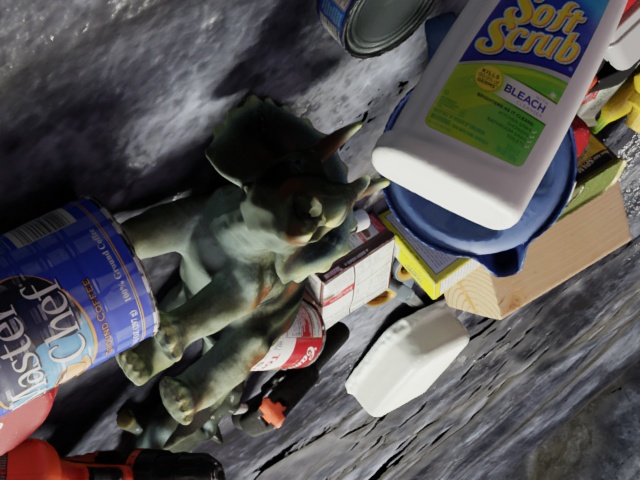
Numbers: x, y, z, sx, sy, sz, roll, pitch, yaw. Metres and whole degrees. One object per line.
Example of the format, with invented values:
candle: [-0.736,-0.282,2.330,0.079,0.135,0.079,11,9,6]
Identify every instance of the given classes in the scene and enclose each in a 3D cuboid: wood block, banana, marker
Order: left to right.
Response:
marker: [-0.006,0.001,0.950,0.120,0.020,0.020,-25,152,-32]
wood block: [0.232,-0.003,1.169,0.205,0.090,0.091,-27,110,-27]
banana: [0.375,-0.187,1.166,0.197,0.037,0.070,-33,177,-11]

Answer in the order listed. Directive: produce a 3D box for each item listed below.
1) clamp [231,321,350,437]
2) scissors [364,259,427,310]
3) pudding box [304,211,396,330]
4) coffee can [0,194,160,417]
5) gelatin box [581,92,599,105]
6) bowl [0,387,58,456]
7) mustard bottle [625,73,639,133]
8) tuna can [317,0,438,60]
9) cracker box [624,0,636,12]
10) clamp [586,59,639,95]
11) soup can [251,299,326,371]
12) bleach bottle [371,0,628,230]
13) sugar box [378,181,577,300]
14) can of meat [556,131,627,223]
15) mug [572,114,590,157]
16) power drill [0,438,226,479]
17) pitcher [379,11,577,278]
clamp: [-0.030,0.146,1.079,0.164,0.036,0.210,-43,180,-2]
scissors: [0.106,0.047,1.202,0.096,0.016,0.201,-48,156,18]
pudding box: [0.026,0.033,1.032,0.090,0.039,0.113,-33,158,-18]
coffee can: [-0.185,0.046,0.660,0.140,0.103,0.103,-28,154,-25]
gelatin box: [0.249,-0.163,1.023,0.073,0.030,0.089,-25,153,-30]
bowl: [-0.243,0.113,0.754,0.162,0.055,0.162,-32,156,-17]
mustard bottle: [0.371,-0.192,1.074,0.192,0.058,0.096,-58,174,17]
tuna can: [0.040,-0.163,0.708,0.086,0.034,0.086,-32,155,-17]
cracker box: [0.231,-0.251,0.785,0.214,0.072,0.164,-44,155,10]
clamp: [0.284,-0.202,0.960,0.171,0.039,0.120,-40,133,-19]
soup can: [-0.049,0.085,0.975,0.069,0.068,0.102,-48,155,18]
bleach bottle: [0.132,-0.137,0.671,0.251,0.102,0.068,-63,179,-10]
sugar box: [0.150,-0.031,1.033,0.176,0.093,0.048,-33,157,-14]
can of meat: [0.250,-0.077,1.109,0.102,0.084,0.057,-30,155,-22]
mug: [0.196,-0.107,0.977,0.093,0.081,0.117,-26,153,-29]
power drill: [-0.195,0.196,0.878,0.185,0.057,0.187,-10,162,24]
pitcher: [0.125,-0.077,0.826,0.149,0.145,0.242,-63,173,11]
